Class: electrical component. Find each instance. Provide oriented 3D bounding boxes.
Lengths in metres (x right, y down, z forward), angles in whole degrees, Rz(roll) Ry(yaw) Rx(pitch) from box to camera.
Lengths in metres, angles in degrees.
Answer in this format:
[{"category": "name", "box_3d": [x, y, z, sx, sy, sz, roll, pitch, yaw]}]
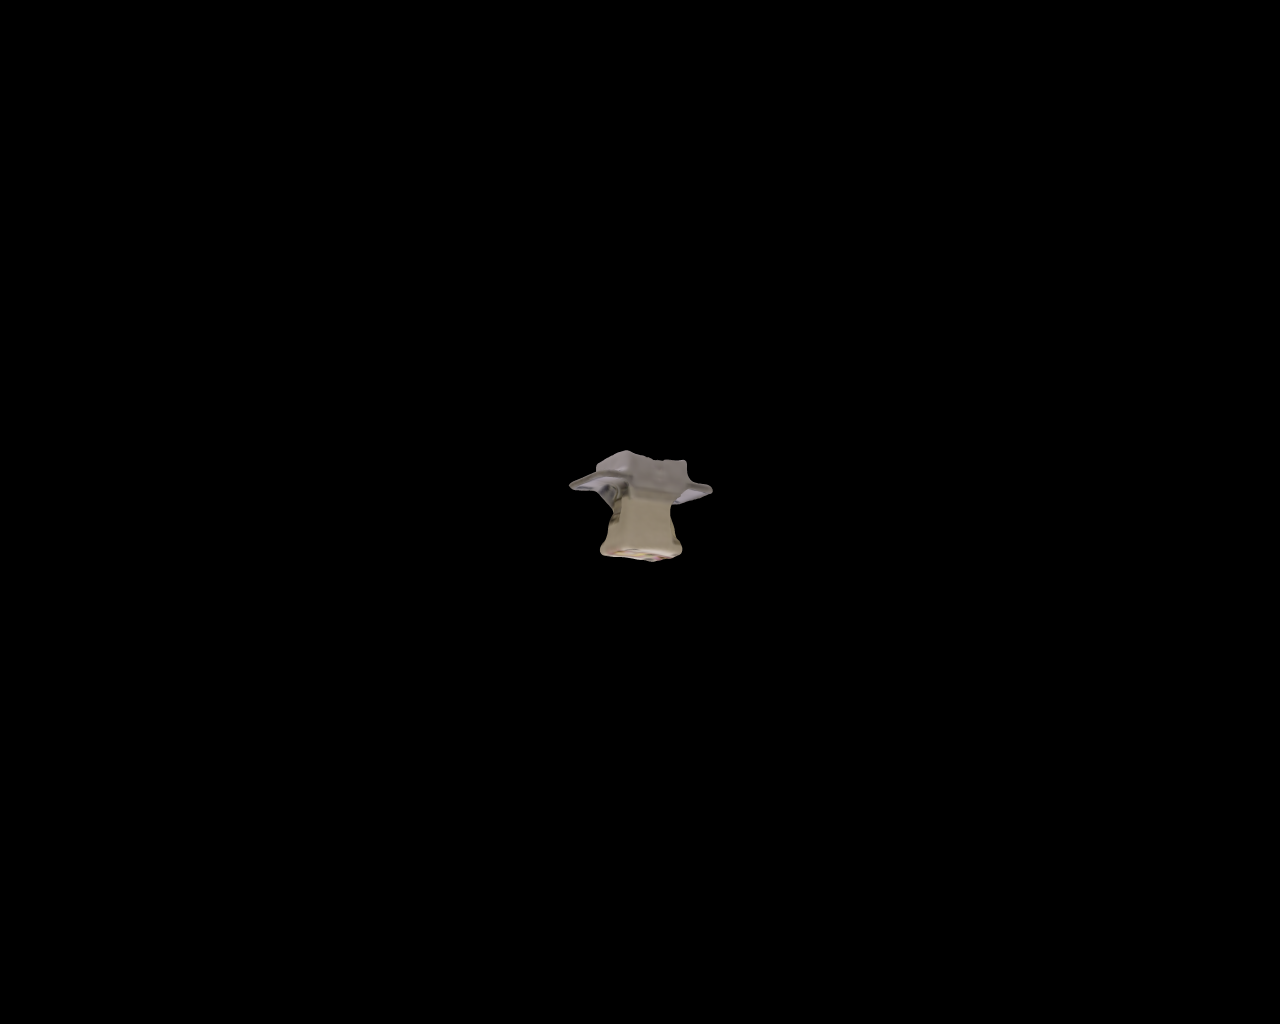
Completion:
[{"category": "electrical component", "box_3d": [0.001, -0.003, 0.650, 0.081, 0.064, 0.042, 7, -15, -30]}]
